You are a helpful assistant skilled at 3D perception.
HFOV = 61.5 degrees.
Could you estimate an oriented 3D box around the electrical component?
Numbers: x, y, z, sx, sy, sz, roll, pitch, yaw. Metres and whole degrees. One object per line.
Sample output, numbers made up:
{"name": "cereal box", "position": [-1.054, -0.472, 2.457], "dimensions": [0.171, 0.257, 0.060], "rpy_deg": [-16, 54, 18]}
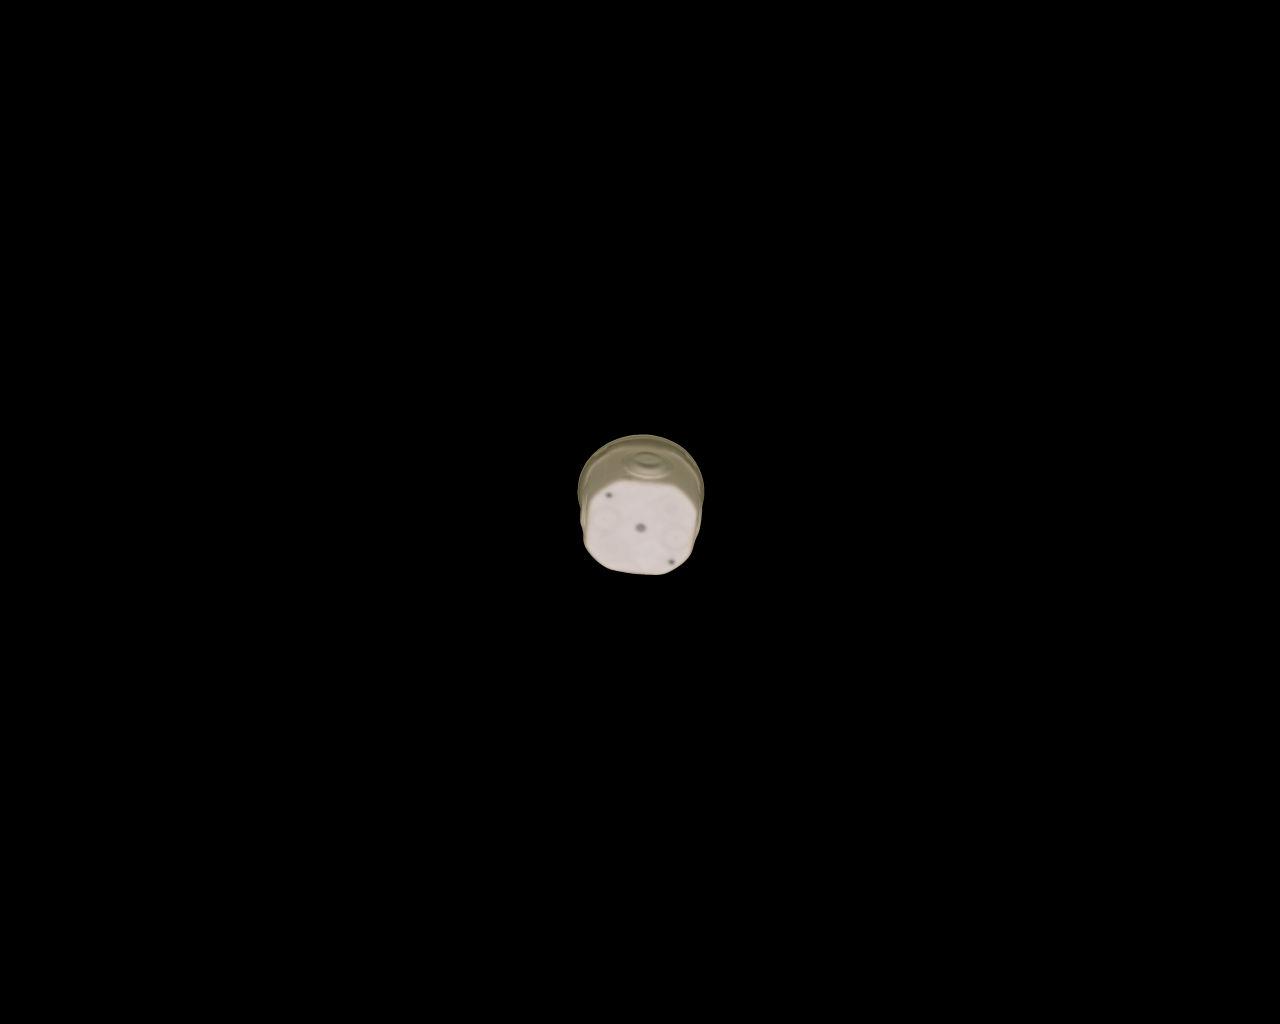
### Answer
{"name": "electrical component", "position": [0.001, -0.003, 0.650], "dimensions": [0.080, 0.080, 0.051], "rpy_deg": [0, 31, 0]}
